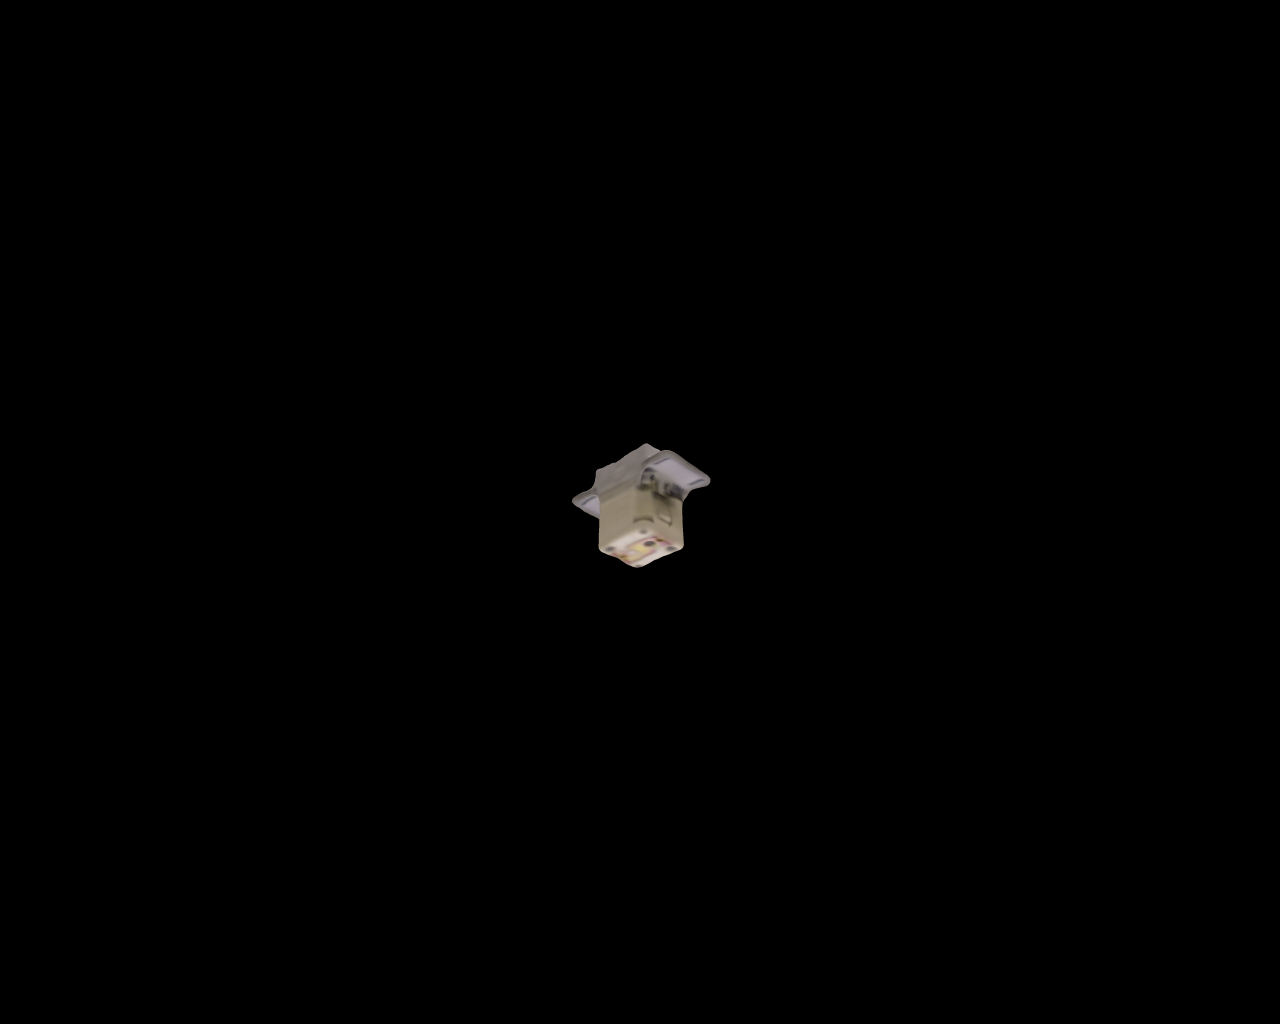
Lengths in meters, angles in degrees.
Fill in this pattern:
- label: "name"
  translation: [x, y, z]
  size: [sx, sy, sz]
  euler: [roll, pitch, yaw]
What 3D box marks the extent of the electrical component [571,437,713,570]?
- label: "electrical component"
  translation: [0.001, -0.003, 0.650]
  size: [0.081, 0.064, 0.042]
  euler: [-27, -42, 36]
